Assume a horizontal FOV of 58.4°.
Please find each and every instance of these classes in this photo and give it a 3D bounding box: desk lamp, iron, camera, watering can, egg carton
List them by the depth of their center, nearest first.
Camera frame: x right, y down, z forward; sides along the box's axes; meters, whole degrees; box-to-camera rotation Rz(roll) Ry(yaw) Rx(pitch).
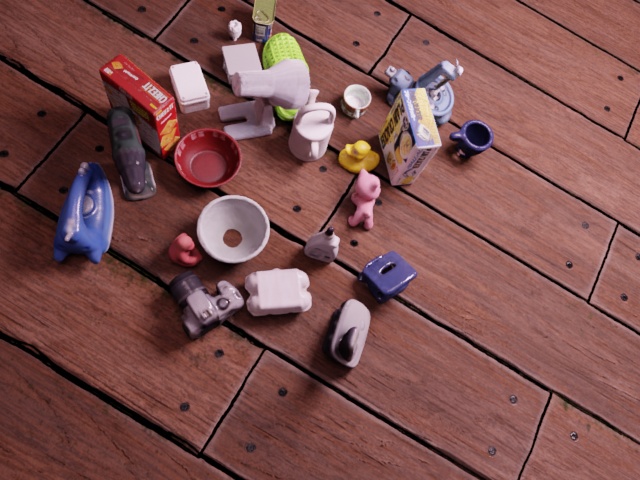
[{"bbox_3d":[-0.260,0.127,1.268,0.143,0.100,0.137,-33,79,-19],"label":"camera"},{"bbox_3d":[-0.527,-0.083,1.271,0.119,0.141,0.258,4,70,-9],"label":"iron"},{"bbox_3d":[-0.096,0.120,1.317,0.150,0.069,0.107,-5,72,-12],"label":"egg carton"},{"bbox_3d":[-0.138,-0.344,1.396,0.203,0.213,0.118,-14,74,-15],"label":"desk lamp"},{"bbox_3d":[-0.020,-0.288,1.409,0.101,0.194,0.173,-23,76,-17],"label":"watering can"}]

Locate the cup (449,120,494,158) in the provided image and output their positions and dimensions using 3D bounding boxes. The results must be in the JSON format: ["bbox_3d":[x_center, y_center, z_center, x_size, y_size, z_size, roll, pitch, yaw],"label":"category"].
[{"bbox_3d":[0.390,-0.260,1.528,0.118,0.095,0.091,-2,71,-11],"label":"cup"}]

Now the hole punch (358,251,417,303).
[{"bbox_3d":[0.160,0.083,1.366,0.109,0.091,0.101,-32,79,-19],"label":"hole punch"}]

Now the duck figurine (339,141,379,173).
[{"bbox_3d":[0.105,-0.221,1.466,0.104,0.086,0.077,7,70,-8],"label":"duck figurine"}]

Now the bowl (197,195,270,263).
[{"bbox_3d":[-0.203,-0.016,1.343,0.167,0.074,0.167,3,70,-9],"label":"bowl"}]

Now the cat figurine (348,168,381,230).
[{"bbox_3d":[0.116,-0.105,1.410,0.067,0.117,0.128,7,70,-8],"label":"cat figurine"}]

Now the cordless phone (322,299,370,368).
[{"bbox_3d":[0.074,0.197,1.259,0.094,0.185,0.147,17,69,-4],"label":"cordless phone"}]

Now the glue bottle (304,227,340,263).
[{"bbox_3d":[0.012,0.005,1.322,0.078,0.173,0.037,19,68,-3],"label":"glue bottle"}]

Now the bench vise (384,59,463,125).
[{"bbox_3d":[0.269,-0.397,1.487,0.207,0.219,0.121,12,69,-6],"label":"bench vise"}]

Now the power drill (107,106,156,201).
[{"bbox_3d":[-0.421,-0.172,1.286,0.076,0.208,0.229,-15,74,-15],"label":"power drill"}]

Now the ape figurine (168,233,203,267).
[{"bbox_3d":[-0.307,0.018,1.302,0.076,0.092,0.078,-3,71,-11],"label":"ape figurine"}]
